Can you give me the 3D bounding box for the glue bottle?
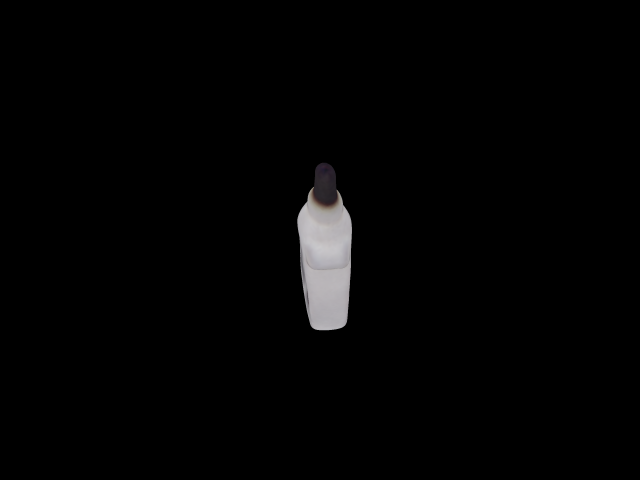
[{"bbox_3d":[0.004,0.001,0.400,0.037,0.173,0.078,-6,63,-3],"label":"glue bottle"}]
